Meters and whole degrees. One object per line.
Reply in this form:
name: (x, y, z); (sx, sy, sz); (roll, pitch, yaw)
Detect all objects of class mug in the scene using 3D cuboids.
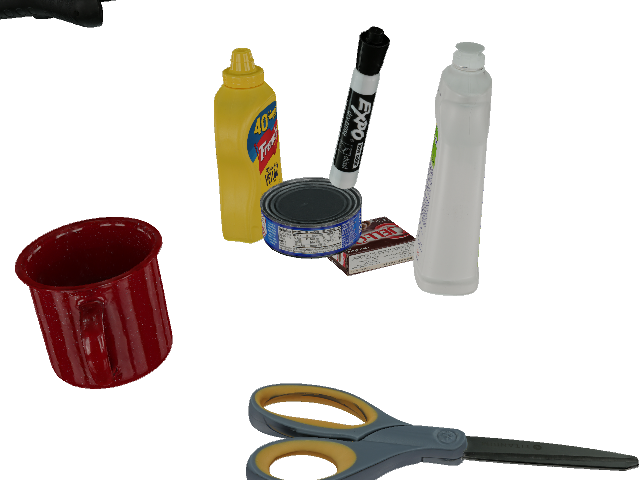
mug: (-0.140, 0.047, 0.681); (0.093, 0.081, 0.117); (-11, 29, -7)

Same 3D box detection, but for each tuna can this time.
tuna can: (-0.007, -0.019, 0.895); (0.086, 0.034, 0.086); (-2, 30, 1)

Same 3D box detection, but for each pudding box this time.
pudding box: (0.067, 0.007, 1.513); (0.113, 0.039, 0.090); (-15, 27, -22)

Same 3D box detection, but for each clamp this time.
clamp: (-0.195, -0.188, 0.800); (0.172, 0.039, 0.120); (12, 24, 28)

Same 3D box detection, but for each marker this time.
marker: (0.024, -0.084, 0.683); (0.020, 0.121, 0.020); (6, 44, -6)

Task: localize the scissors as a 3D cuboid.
scissors: (0.051, 0.112, 0.534); (0.202, 0.016, 0.096); (11, 29, 19)

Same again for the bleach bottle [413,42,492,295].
bleach bottle: (0.138, -0.074, 1.084); (0.068, 0.251, 0.102); (2, 31, -1)

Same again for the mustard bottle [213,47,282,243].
mustard bottle: (-0.074, -0.101, 1.086); (0.058, 0.192, 0.096); (8, 28, 21)
